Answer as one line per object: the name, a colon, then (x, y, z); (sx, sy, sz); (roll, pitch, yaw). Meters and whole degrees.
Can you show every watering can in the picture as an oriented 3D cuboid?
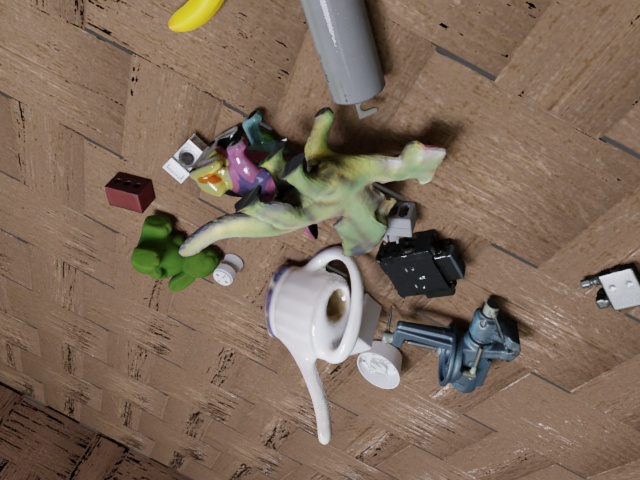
watering can: (-0.020, 0.178, 0.976); (0.103, 0.349, 0.225); (15, -5, -44)

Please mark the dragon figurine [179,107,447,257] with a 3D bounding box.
dragon figurine: (0.002, -0.039, 0.776); (0.405, 0.125, 0.240); (-36, -56, 26)
